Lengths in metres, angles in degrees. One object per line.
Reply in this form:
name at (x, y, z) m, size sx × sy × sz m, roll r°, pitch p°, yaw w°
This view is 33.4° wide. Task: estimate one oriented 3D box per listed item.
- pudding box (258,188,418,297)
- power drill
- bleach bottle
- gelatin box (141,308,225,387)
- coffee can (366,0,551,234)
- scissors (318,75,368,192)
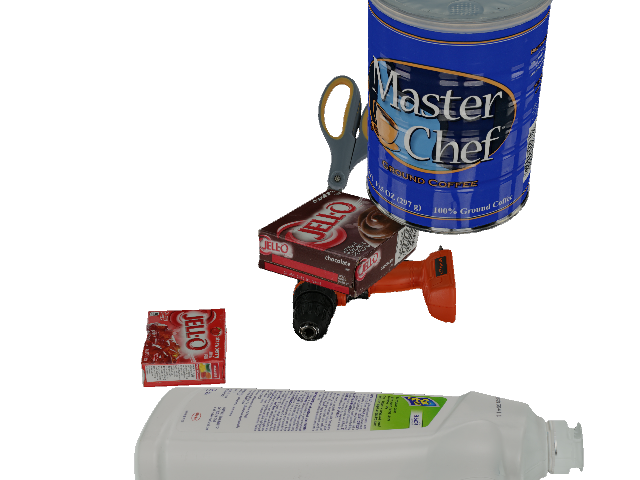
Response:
pudding box at (0.017, 0.000, 0.852) m, size 0.090 × 0.039 × 0.113 m, roll 17°, pitch 26°, yaw 26°
power drill at (0.062, 0.059, 1.239) m, size 0.187 × 0.057 × 0.184 m, roll 1°, pitch 28°, yaw 5°
bleach bottle at (0.026, 0.126, 0.627) m, size 0.251 × 0.068 × 0.102 m, roll -2°, pitch 17°, yaw 8°
gelatin box at (-0.122, 0.095, 0.969) m, size 0.073 × 0.030 × 0.089 m, roll -2°, pitch 28°, yaw -3°
coffee can at (0.078, -0.089, 0.625) m, size 0.103 × 0.140 × 0.103 m, roll -1°, pitch 39°, yaw 1°
scissors at (0.037, -0.067, 1.058) m, size 0.096 × 0.202 × 0.016 m, roll -1°, pitch -12°, yaw 4°
